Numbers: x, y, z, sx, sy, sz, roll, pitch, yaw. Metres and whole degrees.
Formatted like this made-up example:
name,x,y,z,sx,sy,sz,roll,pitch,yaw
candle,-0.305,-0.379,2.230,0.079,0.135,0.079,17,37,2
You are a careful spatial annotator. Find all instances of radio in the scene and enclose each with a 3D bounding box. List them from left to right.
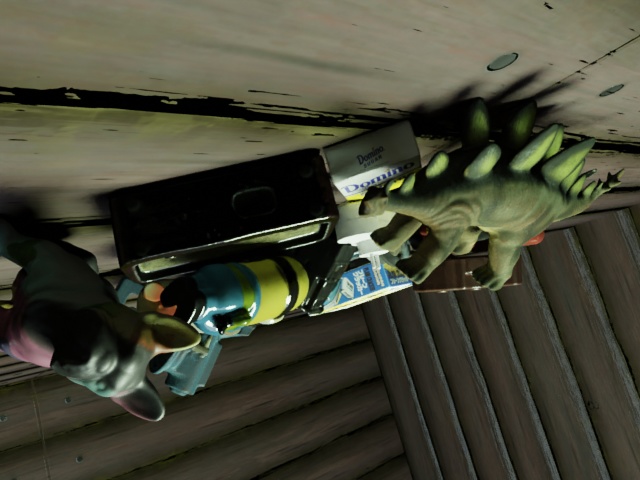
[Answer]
name,x,y,z,sx,sy,sz,roll,pitch,yaw
radio,-0.098,-0.019,0.572,0.230,0.073,0.131,-15,171,-12

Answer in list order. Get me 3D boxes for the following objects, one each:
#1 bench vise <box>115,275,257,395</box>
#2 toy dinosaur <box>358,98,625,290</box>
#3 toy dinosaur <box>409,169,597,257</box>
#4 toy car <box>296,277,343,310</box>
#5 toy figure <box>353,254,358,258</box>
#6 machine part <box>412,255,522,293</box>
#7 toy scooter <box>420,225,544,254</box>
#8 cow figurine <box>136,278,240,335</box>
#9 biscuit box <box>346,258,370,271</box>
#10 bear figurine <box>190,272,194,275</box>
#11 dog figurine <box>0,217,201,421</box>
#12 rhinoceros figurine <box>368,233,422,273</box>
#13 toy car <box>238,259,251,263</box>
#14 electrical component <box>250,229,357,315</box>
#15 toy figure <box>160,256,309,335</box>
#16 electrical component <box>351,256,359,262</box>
name,x,y,z,sx,sy,sz,roll,pitch,yaw
bench vise,-0.222,0.114,0.838,0.240,0.223,0.129,31,173,-24
toy dinosaur,0.211,-0.047,0.600,0.471,0.105,0.198,-1,129,-44
toy dinosaur,0.264,-0.040,0.936,0.192,0.131,0.404,-13,163,-19
toy car,-0.004,0.068,0.924,0.109,0.162,0.102,-17,125,12
toy figure,0.018,0.023,1.020,0.154,0.064,0.058,-20,-154,44
machine part,0.237,0.056,0.879,0.179,0.056,0.179,-4,174,0
toy scooter,0.242,-0.014,0.790,0.184,0.075,0.135,3,-179,7
cow figurine,-0.146,0.088,0.727,0.195,0.085,0.127,0,-179,-23
biscuit box,0.027,0.047,1.154,0.203,0.059,0.063,-12,169,-21
bear figurine,-0.147,0.098,1.001,0.196,0.131,0.120,-5,-157,-29
dog figurine,-0.215,0.077,0.502,0.219,0.108,0.191,26,173,9
rhinoceros figurine,0.111,-0.001,0.903,0.073,0.112,0.190,-55,160,-12
toy car,-0.155,0.013,0.715,0.074,0.056,0.201,-15,171,37
electrical component,-0.020,0.015,0.710,0.134,0.115,0.058,-62,160,8
toy figure,-0.086,0.061,0.607,0.089,0.082,0.180,-19,168,33
electrical component,0.068,0.012,1.070,0.075,0.047,0.119,-9,169,-37
